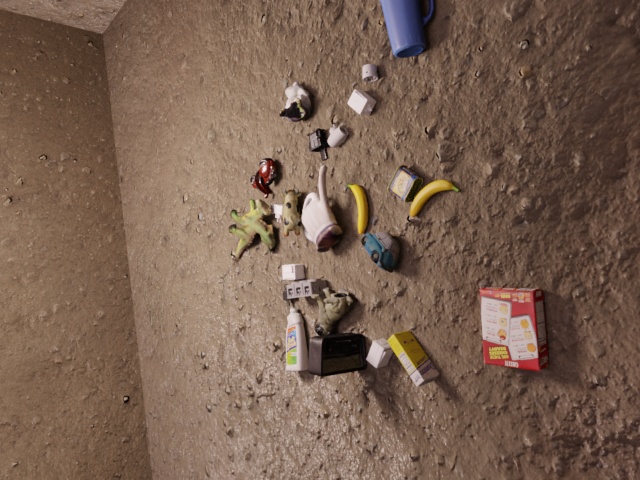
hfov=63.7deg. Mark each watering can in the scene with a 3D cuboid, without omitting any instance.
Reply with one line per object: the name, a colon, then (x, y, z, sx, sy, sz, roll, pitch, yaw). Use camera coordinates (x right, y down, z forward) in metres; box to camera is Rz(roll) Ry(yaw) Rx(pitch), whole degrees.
watering can: (0.006, -0.099, 1.961, 0.104, 0.228, 0.339, -13, -35, -28)

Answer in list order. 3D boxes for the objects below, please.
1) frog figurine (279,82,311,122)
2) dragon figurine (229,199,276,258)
frog figurine: (-0.094, -0.567, 2.120, 0.122, 0.163, 0.134, 23, -48, -13)
dragon figurine: (-0.291, -0.027, 2.306, 0.123, 0.401, 0.246, -21, 45, -36)
